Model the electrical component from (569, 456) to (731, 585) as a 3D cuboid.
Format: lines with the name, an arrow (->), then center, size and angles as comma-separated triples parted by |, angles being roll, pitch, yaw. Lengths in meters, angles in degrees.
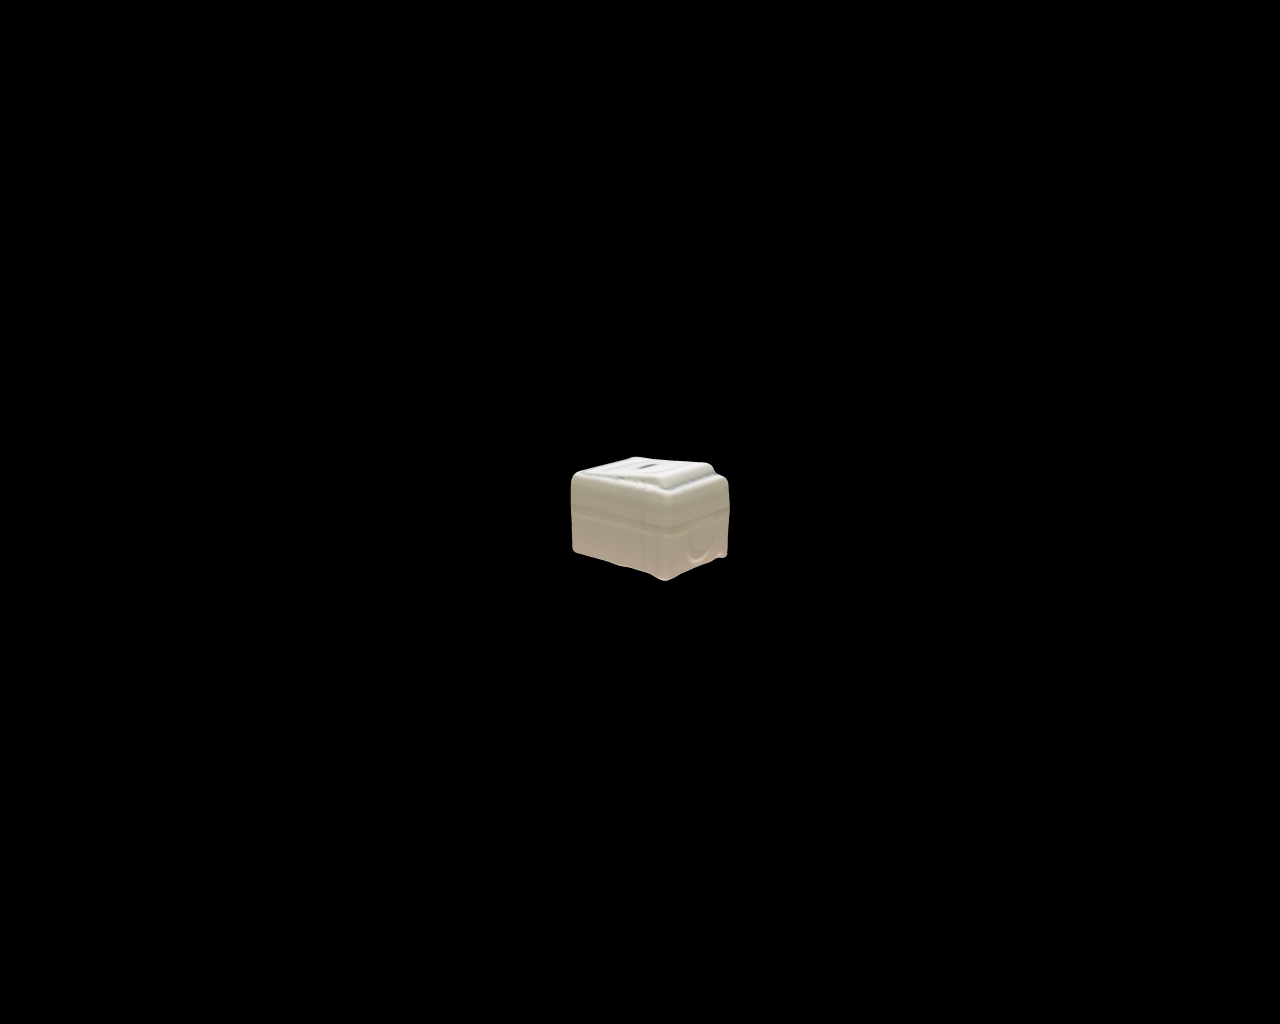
electrical component -> 0.001, -0.003, 0.650 | 0.096, 0.061, 0.062 | 15, 22, 40
